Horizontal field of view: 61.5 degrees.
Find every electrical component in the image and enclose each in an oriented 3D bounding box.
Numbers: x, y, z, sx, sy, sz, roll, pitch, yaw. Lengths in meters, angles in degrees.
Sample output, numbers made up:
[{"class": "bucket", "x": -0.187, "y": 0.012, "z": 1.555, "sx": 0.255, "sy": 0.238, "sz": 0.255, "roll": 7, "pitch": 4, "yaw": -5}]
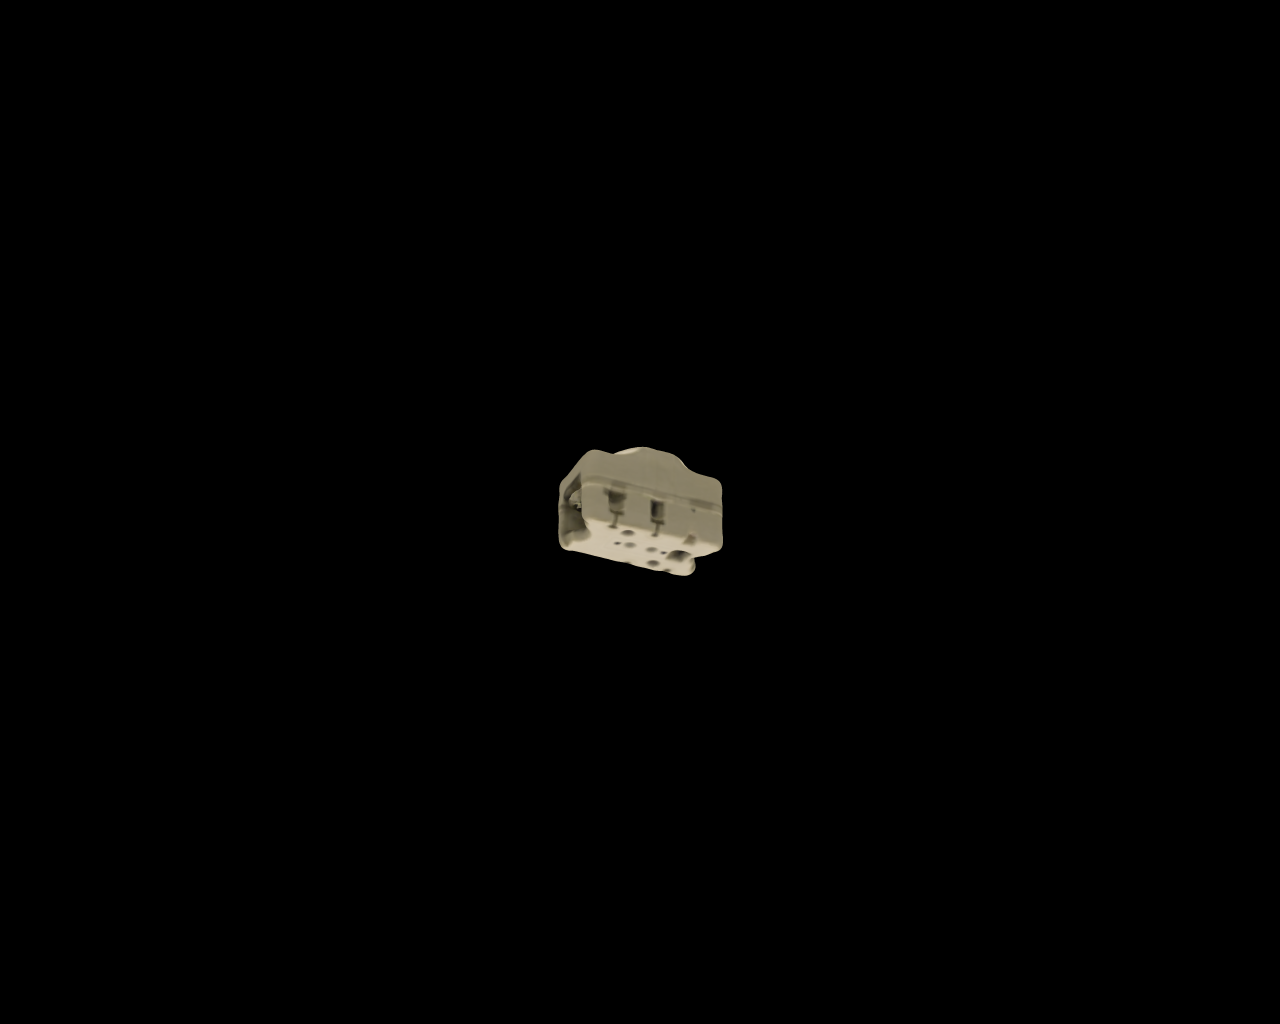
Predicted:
[{"class": "electrical component", "x": 0.001, "y": -0.003, "z": 0.650, "sx": 0.089, "sy": 0.056, "sz": 0.050, "roll": 13, "pitch": -32, "yaw": -22}]
